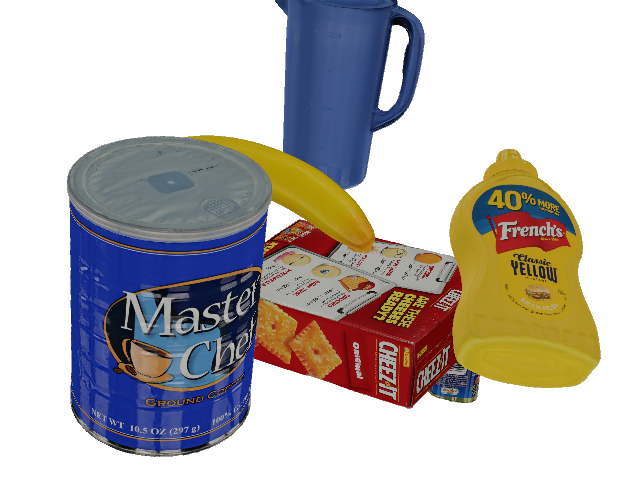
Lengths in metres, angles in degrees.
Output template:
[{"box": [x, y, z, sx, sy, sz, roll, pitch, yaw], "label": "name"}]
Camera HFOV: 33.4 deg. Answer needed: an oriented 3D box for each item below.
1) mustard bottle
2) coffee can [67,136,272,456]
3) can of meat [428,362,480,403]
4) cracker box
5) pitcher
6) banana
[{"box": [0.141, 0.009, 0.764, 0.096, 0.191, 0.058, 10, -40, -8], "label": "mustard bottle"}, {"box": [-0.083, 0.029, 0.572, 0.102, 0.140, 0.103, 5, 30, -3], "label": "coffee can"}, {"box": [0.141, 0.113, 1.124, 0.057, 0.084, 0.102, 6, 15, 0], "label": "can of meat"}, {"box": [0.025, 0.059, 0.952, 0.214, 0.072, 0.163, 15, 29, 29], "label": "cracker box"}, {"box": [0.026, -0.187, 1.315, 0.144, 0.243, 0.149, -8, 29, -27], "label": "pitcher"}, {"box": [-0.051, -0.041, 0.793, 0.198, 0.069, 0.037, 12, -21, 6], "label": "banana"}]
